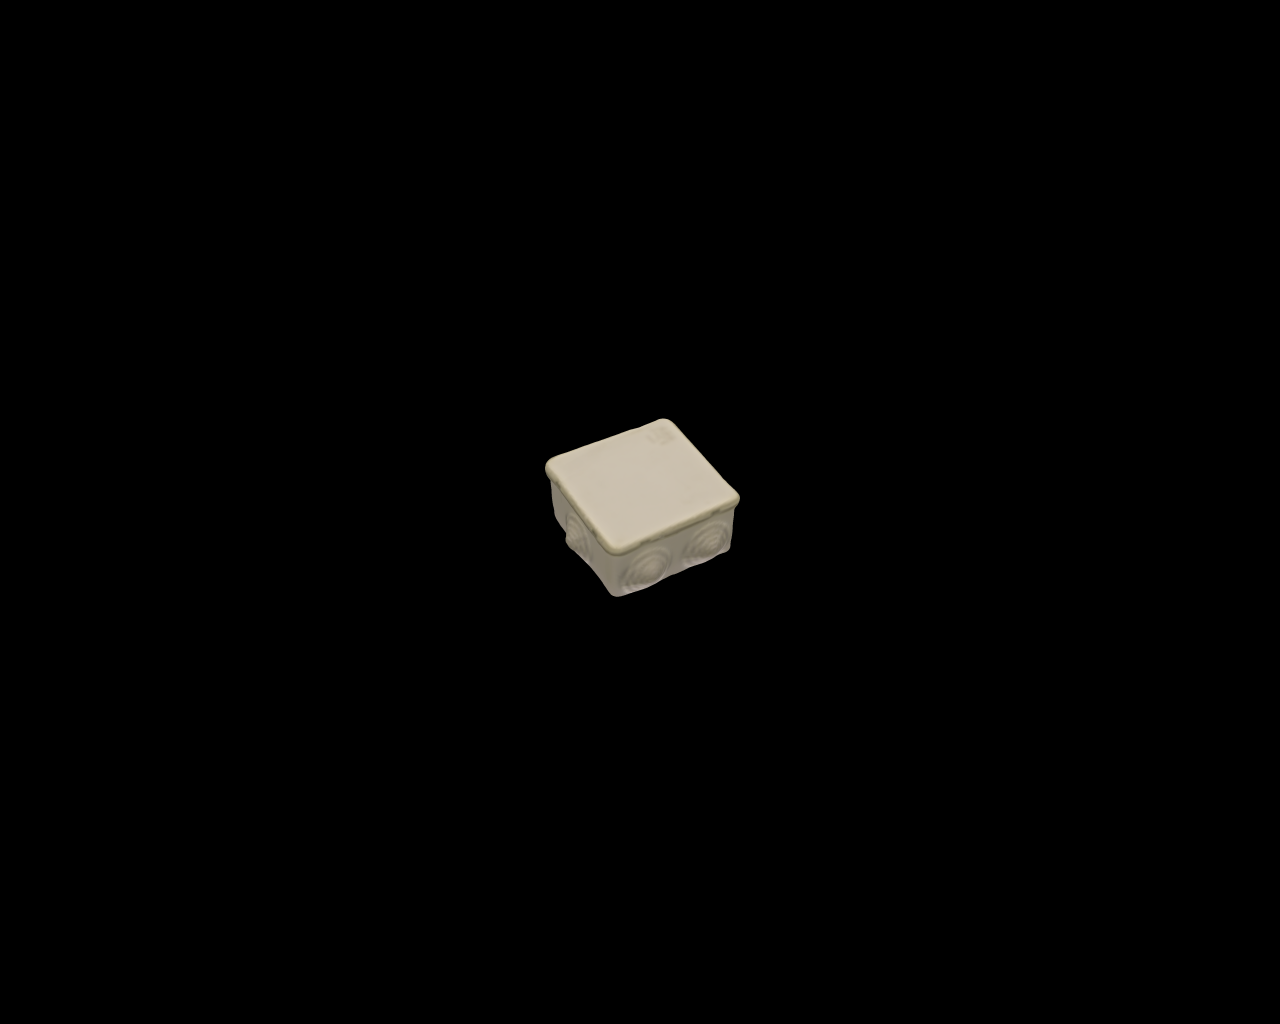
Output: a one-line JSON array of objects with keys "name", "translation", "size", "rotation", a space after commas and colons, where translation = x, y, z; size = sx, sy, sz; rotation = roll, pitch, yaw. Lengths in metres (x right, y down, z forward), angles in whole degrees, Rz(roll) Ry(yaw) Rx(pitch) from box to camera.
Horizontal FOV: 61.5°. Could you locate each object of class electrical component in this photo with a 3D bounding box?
[{"name": "electrical component", "translation": [0.001, -0.003, 0.650], "size": [0.100, 0.048, 0.100], "rotation": [-22, 49, -21]}]
